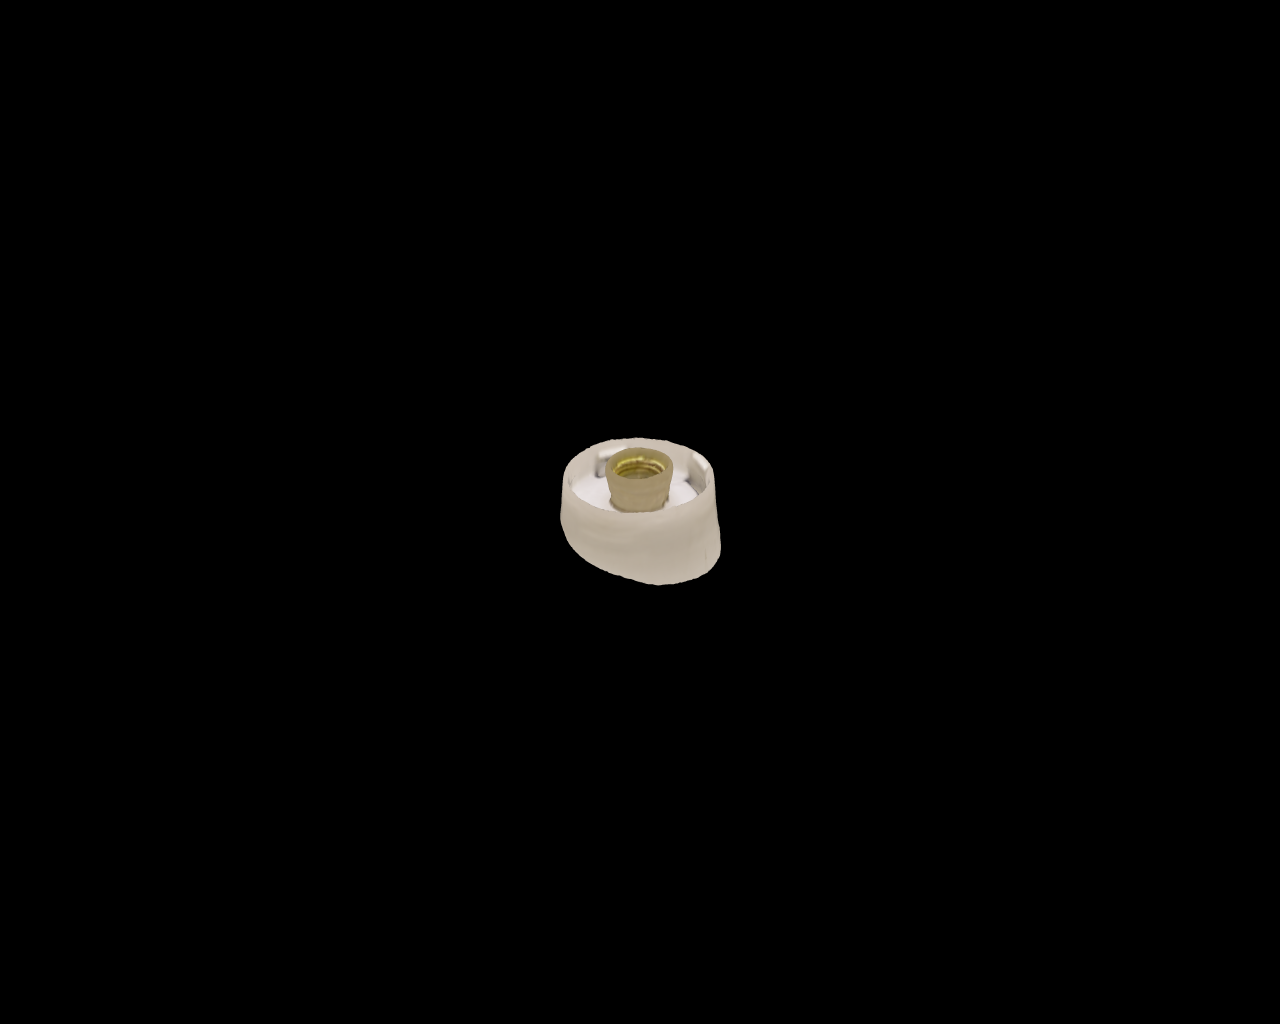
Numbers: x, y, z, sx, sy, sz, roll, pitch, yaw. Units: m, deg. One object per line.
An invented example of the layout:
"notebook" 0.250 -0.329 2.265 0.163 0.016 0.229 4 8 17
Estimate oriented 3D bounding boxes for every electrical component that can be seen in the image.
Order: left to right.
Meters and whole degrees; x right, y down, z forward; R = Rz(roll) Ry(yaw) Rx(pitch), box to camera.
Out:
"electrical component" 0.001 -0.003 0.650 0.099 0.064 0.099 0 32 0
